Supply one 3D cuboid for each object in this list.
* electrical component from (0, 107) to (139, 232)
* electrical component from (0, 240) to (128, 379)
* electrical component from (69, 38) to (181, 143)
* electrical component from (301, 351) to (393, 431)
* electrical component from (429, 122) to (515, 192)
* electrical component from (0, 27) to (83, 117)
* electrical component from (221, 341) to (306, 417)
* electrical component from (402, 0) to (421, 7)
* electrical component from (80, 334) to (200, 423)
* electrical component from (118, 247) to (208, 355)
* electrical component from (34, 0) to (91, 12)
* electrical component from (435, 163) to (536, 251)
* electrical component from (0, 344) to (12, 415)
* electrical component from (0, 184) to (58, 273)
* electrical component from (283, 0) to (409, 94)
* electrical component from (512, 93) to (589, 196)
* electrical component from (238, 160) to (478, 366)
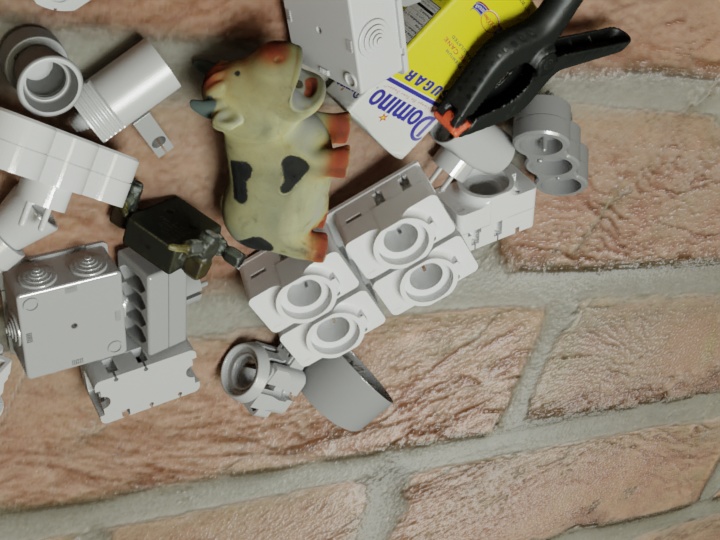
[{"bbox_3d":[-0.222,-0.064,0.764,0.138,0.052,0.073,19,92,-60],"label":"electrical component"},{"bbox_3d":[-0.237,0.033,0.867,0.100,0.048,0.099,-15,129,-26],"label":"electrical component"},{"bbox_3d":[-0.176,-0.128,0.783,0.081,0.043,0.043,-37,137,-4],"label":"electrical component"},{"bbox_3d":[-0.014,0.106,1.048,0.064,0.099,0.099,-48,137,16],"label":"electrical component"},{"bbox_3d":[0.093,-0.107,0.989,0.077,0.043,0.079,25,107,-44],"label":"electrical component"},{"bbox_3d":[-0.219,-0.137,0.737,0.045,0.055,0.045,-19,133,-22],"label":"electrical component"},{"bbox_3d":[-0.094,0.100,1.016,0.057,0.058,0.078,22,110,-47],"label":"electrical component"},{"bbox_3d":[0.034,-0.242,0.828,0.078,0.057,0.058,-24,134,-18],"label":"electrical component"},{"bbox_3d":[-0.193,0.084,0.933,0.089,0.055,0.050,-19,133,-22],"label":"electrical component"},{"bbox_3d":[-0.160,0.016,0.910,0.076,0.047,0.083,-24,136,-36],"label":"electrical component"},{"bbox_3d":[-0.196,-0.212,0.696,0.080,0.051,0.080,-19,133,-22],"label":"electrical component"},{"bbox_3d":[0.120,-0.064,1.039,0.089,0.050,0.055,-21,134,-20],"label":"electrical component"},{"bbox_3d":[-0.310,0.098,0.864,0.048,0.066,0.055,23,127,4],"label":"electrical component"},{"bbox_3d":[-0.261,-0.030,0.802,0.055,0.045,0.045,-40,137,-1],"label":"electrical component"},{"bbox_3d":[-0.014,-0.190,0.809,0.048,0.100,0.099,-35,138,-25],"label":"electrical component"},{"bbox_3d":[0.183,-0.131,1.022,0.052,0.073,0.138,-3,158,22],"label":"electrical component"},{"bbox_3d":[0.000,0.000,0.962,0.186,0.060,0.105,-30,132,7],"label":"electrical component"}]
